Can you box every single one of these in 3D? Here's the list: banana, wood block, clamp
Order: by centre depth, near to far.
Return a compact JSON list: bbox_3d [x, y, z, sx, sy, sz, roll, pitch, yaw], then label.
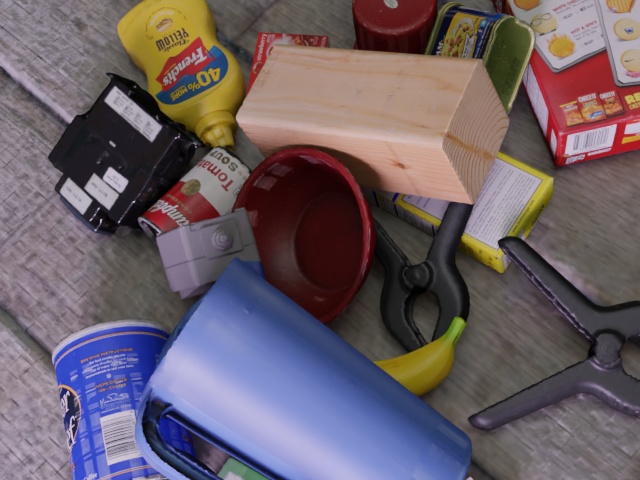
[{"bbox_3d":[0.228,0.101,0.884,0.210,0.036,0.164,17,82,7],"label":"clamp"},{"bbox_3d":[0.030,0.106,0.907,0.198,0.037,0.069,-5,66,21],"label":"banana"},{"bbox_3d":[0.096,0.025,0.923,0.120,0.039,0.171,-21,77,25],"label":"clamp"},{"bbox_3d":[0.044,-0.103,0.925,0.206,0.090,0.090,12,65,33],"label":"wood block"}]

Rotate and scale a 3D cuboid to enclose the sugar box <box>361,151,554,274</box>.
[{"bbox_3d":[0.114,-0.052,0.979,0.176,0.048,0.093,30,76,23],"label":"sugar box"}]

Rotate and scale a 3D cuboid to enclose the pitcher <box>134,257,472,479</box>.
[{"bbox_3d":[-0.013,0.139,0.817,0.243,0.145,0.149,35,98,-1],"label":"pitcher"}]

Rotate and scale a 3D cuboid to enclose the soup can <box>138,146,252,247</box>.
[{"bbox_3d":[-0.108,-0.030,0.988,0.069,0.068,0.102,39,74,23],"label":"soup can"}]

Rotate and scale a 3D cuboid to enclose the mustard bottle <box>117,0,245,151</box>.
[{"bbox_3d":[-0.128,-0.162,1.062,0.096,0.058,0.192,-26,63,-1],"label":"mustard bottle"}]

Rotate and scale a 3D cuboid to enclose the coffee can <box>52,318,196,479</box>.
[{"bbox_3d":[-0.161,0.150,0.886,0.103,0.103,0.140,-17,63,0],"label":"coffee can"}]

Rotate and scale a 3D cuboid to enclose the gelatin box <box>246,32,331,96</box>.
[{"bbox_3d":[-0.032,-0.163,1.064,0.073,0.030,0.089,5,64,11],"label":"gelatin box"}]

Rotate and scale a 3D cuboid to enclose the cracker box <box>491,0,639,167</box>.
[{"bbox_3d":[0.269,-0.186,1.009,0.164,0.072,0.214,-14,62,0],"label":"cracker box"}]

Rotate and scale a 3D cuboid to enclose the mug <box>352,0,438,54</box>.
[{"bbox_3d":[0.079,-0.219,1.047,0.093,0.081,0.117,16,67,15],"label":"mug"}]

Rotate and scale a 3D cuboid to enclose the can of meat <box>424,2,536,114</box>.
[{"bbox_3d":[0.143,-0.163,0.988,0.084,0.057,0.102,30,104,54],"label":"can of meat"}]

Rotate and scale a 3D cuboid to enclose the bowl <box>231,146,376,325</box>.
[{"bbox_3d":[-0.006,0.001,0.935,0.162,0.055,0.162,-3,86,39],"label":"bowl"}]
